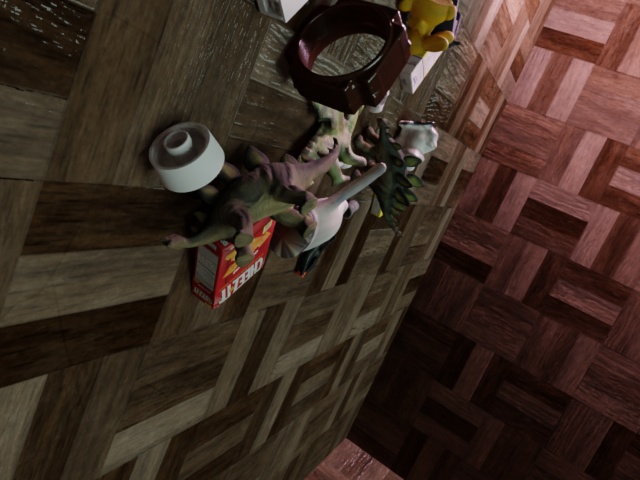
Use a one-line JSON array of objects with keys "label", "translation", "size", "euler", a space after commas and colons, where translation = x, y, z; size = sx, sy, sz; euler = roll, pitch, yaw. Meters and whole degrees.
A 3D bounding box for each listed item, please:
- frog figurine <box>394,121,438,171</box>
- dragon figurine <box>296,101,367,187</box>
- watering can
[{"label": "frog figurine", "translation": [0.307, -0.303, 1.657], "size": [0.124, 0.137, 0.158], "euler": [-88, -179, -78]}, {"label": "dragon figurine", "translation": [-0.002, -0.237, 1.169], "size": [0.417, 0.122, 0.238], "euler": [-40, 132, -46]}, {"label": "watering can", "translation": [0.004, -0.063, 1.253], "size": [0.342, 0.105, 0.226], "euler": [-46, 167, 32]}]
